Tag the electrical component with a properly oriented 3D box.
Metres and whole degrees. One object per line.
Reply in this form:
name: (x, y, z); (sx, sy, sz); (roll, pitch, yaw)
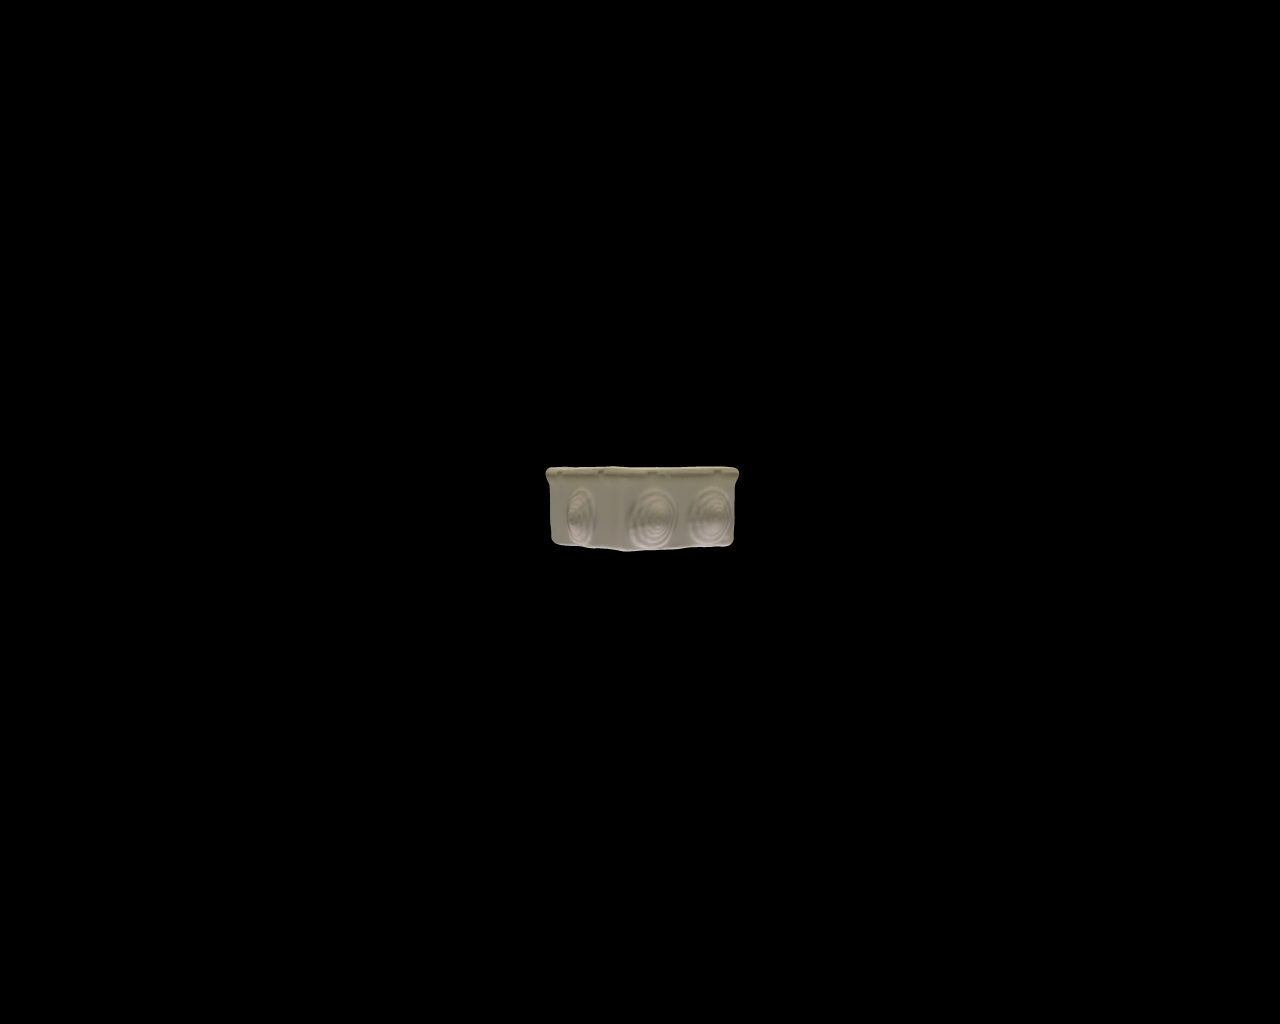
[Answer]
electrical component: (0.001, -0.003, 0.650); (0.100, 0.048, 0.099); (-1, 3, -34)
